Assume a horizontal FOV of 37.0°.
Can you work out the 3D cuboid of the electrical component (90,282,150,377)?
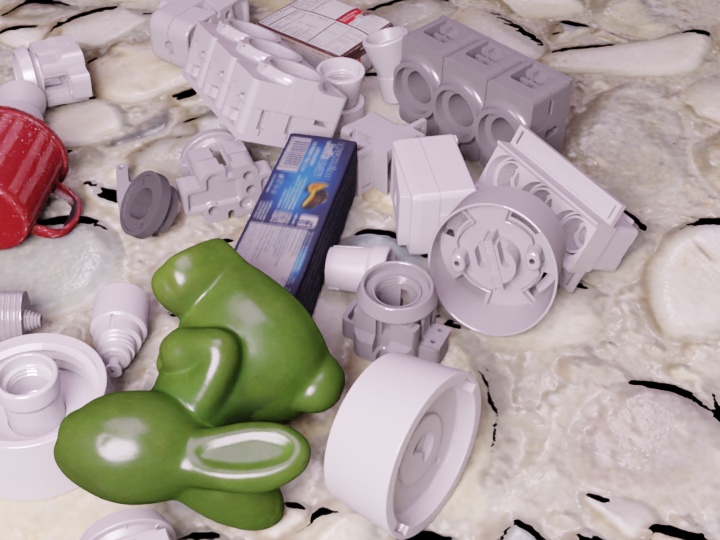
[{"bbox_3d":[-0.172,0.044,0.767,0.040,0.040,0.078,-2,42,-3],"label":"electrical component"}]

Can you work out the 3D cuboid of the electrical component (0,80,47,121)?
[{"bbox_3d":[-0.305,-0.137,0.962,0.045,0.045,0.055,-5,42,-7],"label":"electrical component"}]

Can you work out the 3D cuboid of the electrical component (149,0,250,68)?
[{"bbox_3d":[-0.163,-0.245,1.078,0.059,0.053,0.095,26,47,25],"label":"electrical component"}]

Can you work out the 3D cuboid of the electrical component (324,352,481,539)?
[{"bbox_3d":[0.021,0.102,0.660,0.060,0.108,0.108,21,45,29],"label":"electrical component"}]

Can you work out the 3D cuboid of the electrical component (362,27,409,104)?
[{"bbox_3d":[0.031,-0.190,1.012,0.044,0.065,0.044,-13,30,8],"label":"electrical component"}]

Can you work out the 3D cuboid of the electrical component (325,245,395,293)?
[{"bbox_3d":[0.000,0.000,0.821,0.046,0.040,0.040,6,42,14],"label":"electrical component"}]

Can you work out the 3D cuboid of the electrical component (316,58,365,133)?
[{"bbox_3d":[-0.018,-0.160,0.986,0.045,0.055,0.045,0,42,0],"label":"electrical component"}]

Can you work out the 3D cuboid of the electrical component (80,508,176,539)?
[{"bbox_3d":[-0.129,0.174,0.611,0.078,0.058,0.057,-14,47,-17],"label":"electrical component"}]

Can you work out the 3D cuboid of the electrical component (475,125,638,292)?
[{"bbox_3d":[0.156,-0.049,0.855,0.063,0.078,0.121,5,32,-42],"label":"electrical component"}]

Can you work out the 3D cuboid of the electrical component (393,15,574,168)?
[{"bbox_3d":[0.104,-0.149,0.951,0.062,0.089,0.150,-32,52,-31],"label":"electrical component"}]

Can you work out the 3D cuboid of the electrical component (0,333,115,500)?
[{"bbox_3d":[-0.213,0.088,0.702,0.108,0.060,0.108,0,42,0],"label":"electrical component"}]

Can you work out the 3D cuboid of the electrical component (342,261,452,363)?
[{"bbox_3d":[0.026,0.031,0.773,0.078,0.057,0.058,19,45,19],"label":"electrical component"}]

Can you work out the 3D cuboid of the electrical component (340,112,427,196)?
[{"bbox_3d":[0.018,-0.104,0.935,0.081,0.042,0.064,-30,49,-31],"label":"electrical component"}]

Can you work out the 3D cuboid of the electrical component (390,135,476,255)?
[{"bbox_3d":[0.054,-0.066,0.877,0.061,0.061,0.096,-6,42,-8],"label":"electrical component"}]

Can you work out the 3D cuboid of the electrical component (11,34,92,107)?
[{"bbox_3d":[-0.291,-0.185,1.007,0.057,0.058,0.078,-16,45,-22],"label":"electrical component"}]

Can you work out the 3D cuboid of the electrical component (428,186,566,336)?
[{"bbox_3d":[0.102,-0.009,0.793,0.099,0.099,0.064,16,38,16],"label":"electrical component"}]

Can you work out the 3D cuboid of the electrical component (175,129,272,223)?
[{"bbox_3d":[-0.117,-0.080,0.894,0.078,0.058,0.057,-15,47,-17],"label":"electrical component"}]

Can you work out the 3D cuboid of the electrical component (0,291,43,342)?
[{"bbox_3d":[-0.269,0.037,0.770,0.081,0.043,0.043,-1,42,-2],"label":"electrical component"}]

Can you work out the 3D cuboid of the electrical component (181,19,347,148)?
[{"bbox_3d":[-0.086,-0.166,0.948,0.089,0.061,0.150,6,26,-33],"label":"electrical component"}]
